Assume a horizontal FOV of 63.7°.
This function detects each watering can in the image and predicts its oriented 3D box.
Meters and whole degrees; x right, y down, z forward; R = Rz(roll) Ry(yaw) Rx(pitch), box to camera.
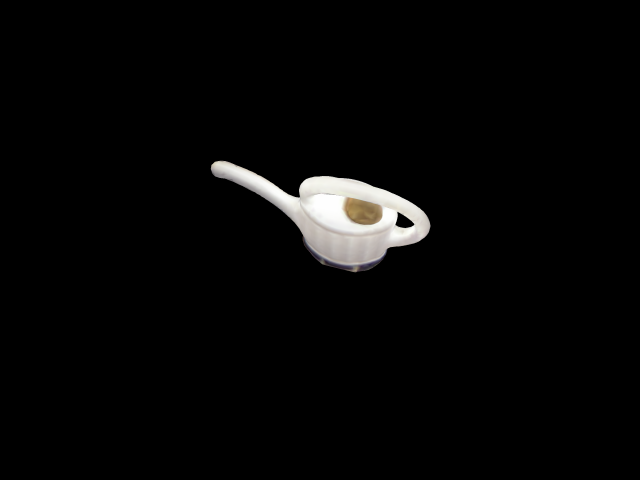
[{"bbox_3d":[0.003,-0.043,0.850,0.348,0.106,0.220,13,-26,7],"label":"watering can"}]
